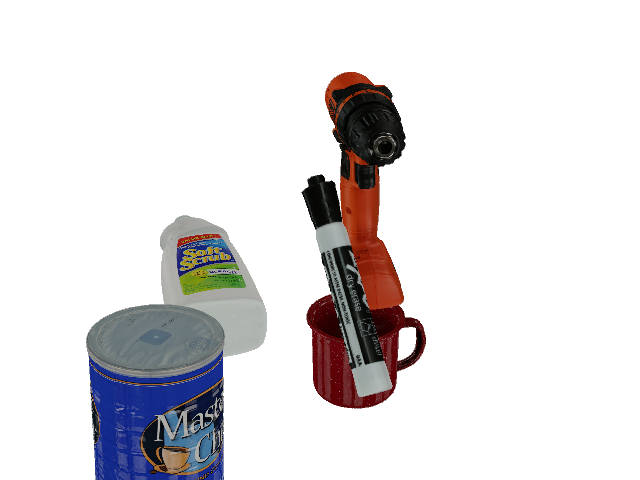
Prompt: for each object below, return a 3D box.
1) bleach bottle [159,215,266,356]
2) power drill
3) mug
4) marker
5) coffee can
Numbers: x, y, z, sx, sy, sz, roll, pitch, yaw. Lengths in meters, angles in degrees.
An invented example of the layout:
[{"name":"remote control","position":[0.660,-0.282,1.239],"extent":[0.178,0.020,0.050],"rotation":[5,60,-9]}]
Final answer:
[{"name":"bleach bottle","position":[-0.133,0.036,1.150],"extent":[0.102,0.068,0.251],"rotation":[-5,26,-16]},{"name":"power drill","position":[0.041,-0.040,0.912],"extent":[0.057,0.188,0.184],"rotation":[-3,21,-5]},{"name":"mug","position":[0.045,0.104,1.025],"extent":[0.117,0.081,0.093],"rotation":[-8,29,-15]},{"name":"marker","position":[0.013,0.023,0.571],"extent":[0.020,0.121,0.020],"rotation":[-15,-10,-3]},{"name":"coffee can","position":[-0.125,0.134,0.824],"extent":[0.103,0.140,0.103],"rotation":[2,24,-1]}]
